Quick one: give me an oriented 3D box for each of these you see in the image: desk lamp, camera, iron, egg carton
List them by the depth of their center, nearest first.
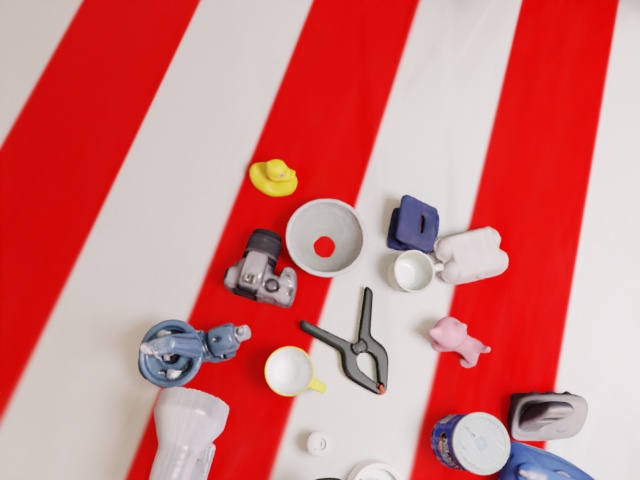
[{"bbox_3d":[-0.230,0.358,0.960,0.118,0.213,0.203,14,71,-1],"label":"desk lamp"},{"bbox_3d":[0.444,0.449,1.042,0.258,0.141,0.119,16,71,-1],"label":"iron"},{"bbox_3d":[-0.106,0.051,1.133,0.143,0.101,0.137,16,71,-1],"label":"camera"},{"bbox_3d":[0.316,0.034,1.200,0.150,0.069,0.107,-14,74,-10],"label":"egg carton"}]

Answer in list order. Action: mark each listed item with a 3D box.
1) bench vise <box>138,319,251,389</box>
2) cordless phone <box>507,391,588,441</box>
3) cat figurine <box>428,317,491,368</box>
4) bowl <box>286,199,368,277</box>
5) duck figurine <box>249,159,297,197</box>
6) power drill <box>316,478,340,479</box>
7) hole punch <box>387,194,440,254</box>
[{"bbox_3d":[-0.235,0.178,1.015,0.208,0.219,0.121,-33,78,-15],"label":"bench vise"},{"bbox_3d":[0.441,0.324,1.059,0.147,0.185,0.094,-3,72,-7],"label":"cordless phone"},{"bbox_3d":[0.271,0.193,1.118,0.127,0.117,0.067,26,71,3],"label":"cat figurine"},{"bbox_3d":[0.011,0.004,1.174,0.167,0.074,0.167,2,72,-5],"label":"bowl"},{"bbox_3d":[-0.097,-0.141,1.204,0.104,0.086,0.077,18,71,0],"label":"duck figurine"},{"bbox_3d":[0.013,0.511,0.940,0.075,0.208,0.229,-2,72,-6],"label":"power drill"},{"bbox_3d":[0.201,-0.032,1.198,0.101,0.091,0.109,12,71,-2],"label":"hole punch"}]
